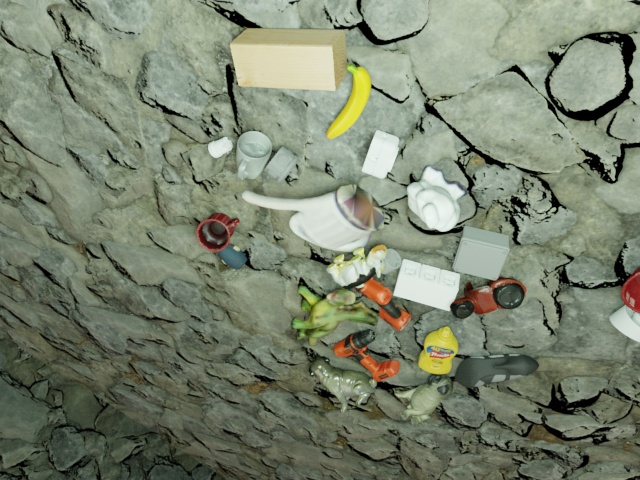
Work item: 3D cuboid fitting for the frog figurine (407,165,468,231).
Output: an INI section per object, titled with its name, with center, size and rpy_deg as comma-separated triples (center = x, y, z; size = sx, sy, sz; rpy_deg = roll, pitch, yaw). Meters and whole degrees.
[frog figurine]
center = 0.243, -0.068, 1.109
size = 0.121, 0.163, 0.136
rpy_deg = -22, 120, 38

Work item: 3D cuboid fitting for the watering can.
[watering can]
center = 0.004, -0.062, 1.233
size = 0.344, 0.106, 0.221
rpy_deg = 29, 140, -33

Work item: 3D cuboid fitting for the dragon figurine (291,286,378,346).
[dragon figurine]
center = 0.051, 0.242, 1.533
size = 0.243, 0.125, 0.401
rpy_deg = 3, 149, 12
